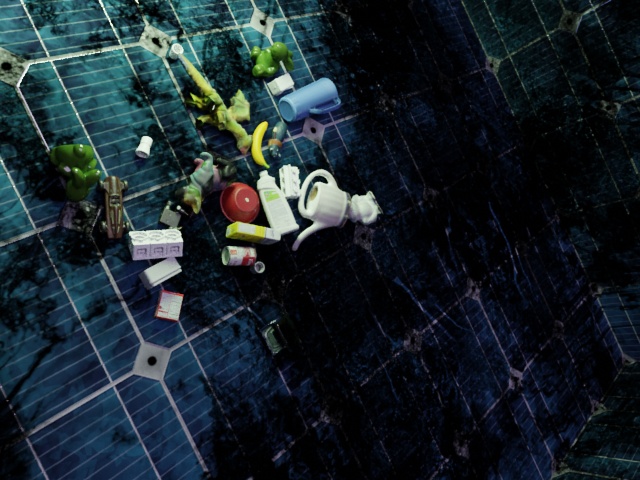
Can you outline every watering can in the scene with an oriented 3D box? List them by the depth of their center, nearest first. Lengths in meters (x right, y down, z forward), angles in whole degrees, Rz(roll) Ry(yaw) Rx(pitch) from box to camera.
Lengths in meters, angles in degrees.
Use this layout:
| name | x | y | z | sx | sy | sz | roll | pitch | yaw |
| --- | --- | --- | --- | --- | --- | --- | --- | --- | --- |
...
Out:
| name | x | y | z | sx | sy | sz | roll | pitch | yaw |
| --- | --- | --- | --- | --- | --- | --- | --- | --- | --- |
| watering can | 0.006 | -0.103 | 2.049 | 0.223 | 0.103 | 0.351 | 18 | 78 | -26 |

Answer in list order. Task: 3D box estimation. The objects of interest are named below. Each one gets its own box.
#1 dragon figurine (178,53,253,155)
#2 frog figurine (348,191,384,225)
| name | x | y | z | sx | sy | sz | roll | pitch | yaw |
| --- | --- | --- | --- | --- | --- | --- | --- | --- | --- |
| dragon figurine | -0.365 | -0.511 | 1.925 | 0.245 | 0.121 | 0.410 | -23 | 93 | -54 |
| frog figurine | 0.169 | -0.121 | 2.182 | 0.159 | 0.124 | 0.136 | -27 | 104 | -1 |
